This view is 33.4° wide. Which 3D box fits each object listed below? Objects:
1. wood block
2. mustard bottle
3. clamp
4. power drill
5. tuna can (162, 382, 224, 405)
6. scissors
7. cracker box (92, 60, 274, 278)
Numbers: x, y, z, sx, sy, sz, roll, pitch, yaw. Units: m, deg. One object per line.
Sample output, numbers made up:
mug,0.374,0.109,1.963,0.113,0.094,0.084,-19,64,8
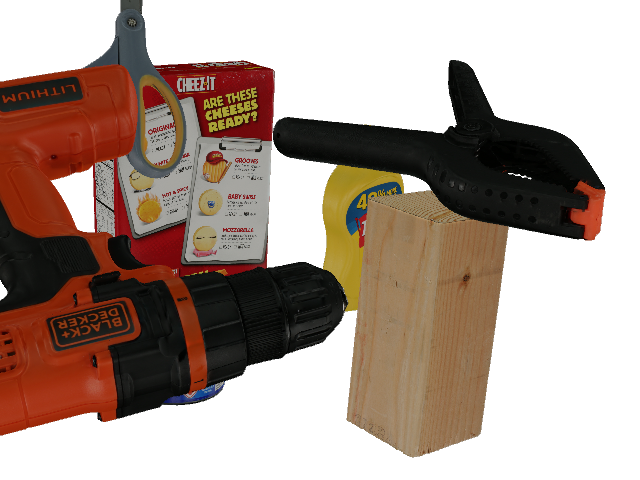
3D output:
wood block,0.092,0.069,0.927,0.090,0.206,0.090,-8,21,-40
mustard bottle,0.045,-0.027,1.115,0.096,0.192,0.058,-17,28,-35
clamp,0.080,-0.052,0.652,0.164,0.036,0.210,-19,36,-24
power drill,-0.100,-0.004,0.510,0.184,0.188,0.057,-12,-40,-20
tuna can,-0.118,0.100,0.853,0.086,0.034,0.086,3,14,-1
scissors,-0.142,-0.133,0.702,0.096,0.202,0.016,-10,-15,-27
cracker box,-0.132,-0.059,1.023,0.163,0.214,0.072,-9,21,-32
